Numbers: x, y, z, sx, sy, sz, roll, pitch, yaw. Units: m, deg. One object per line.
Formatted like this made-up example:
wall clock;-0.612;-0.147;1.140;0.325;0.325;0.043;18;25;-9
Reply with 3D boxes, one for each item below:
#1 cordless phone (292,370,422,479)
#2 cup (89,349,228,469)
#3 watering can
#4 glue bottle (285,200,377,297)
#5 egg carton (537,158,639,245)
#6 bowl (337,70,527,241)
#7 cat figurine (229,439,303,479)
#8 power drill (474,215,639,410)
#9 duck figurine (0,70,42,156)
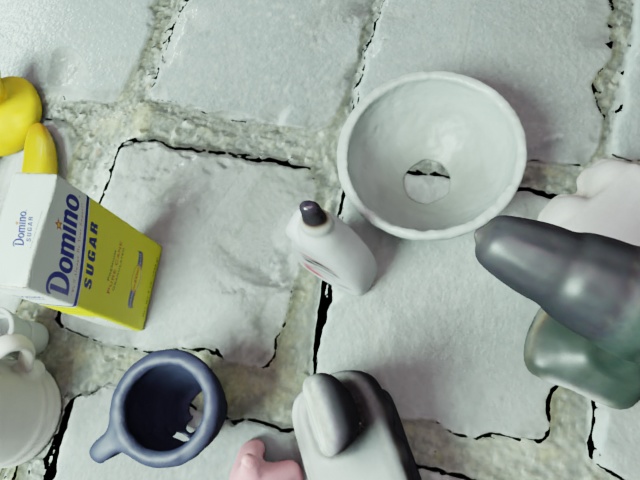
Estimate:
cordless phone;0.022;0.166;0.414;0.094;0.185;0.147;-24;70;1
cup;-0.127;0.153;0.491;0.118;0.095;0.091;-34;70;-3
watering can;-0.318;0.147;0.472;0.100;0.194;0.173;19;76;15
glue bottle;0.004;0.002;0.477;0.078;0.173;0.037;24;77;16
egg carton;0.266;0.006;0.488;0.107;0.069;0.150;-41;70;-5
bowl;0.102;-0.069;0.537;0.167;0.075;0.167;-3;72;9
cat figurine;-0.072;0.225;0.446;0.067;0.118;0.128;20;76;15
power drill;0.211;0.065;0.404;0.229;0.209;0.076;20;76;15
duck figurine;-0.367;-0.152;0.636;0.077;0.086;0.104;-2;72;9
